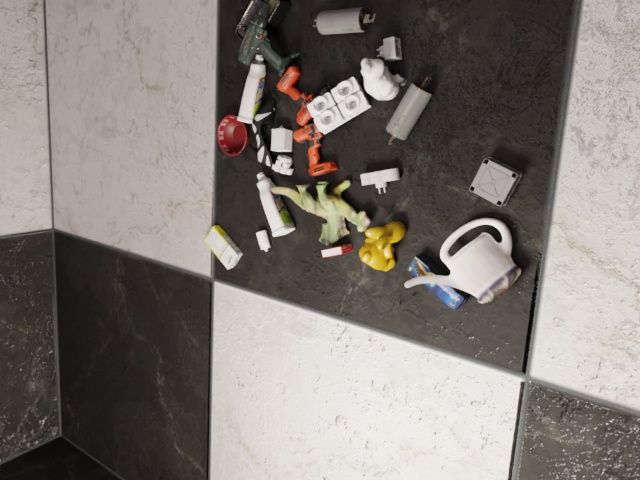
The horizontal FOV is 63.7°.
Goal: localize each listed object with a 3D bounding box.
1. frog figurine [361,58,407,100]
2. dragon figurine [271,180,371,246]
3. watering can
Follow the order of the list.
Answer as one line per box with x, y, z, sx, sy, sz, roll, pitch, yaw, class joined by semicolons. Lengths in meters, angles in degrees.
0.178;-0.503;1.615;0.120;0.139;0.160;-45;-18;33;frog figurine
0.006;-0.093;1.840;0.409;0.240;0.123;0;15;37;dragon figurine
0.438;0.094;1.533;0.345;0.227;0.103;-43;-20;14;watering can
